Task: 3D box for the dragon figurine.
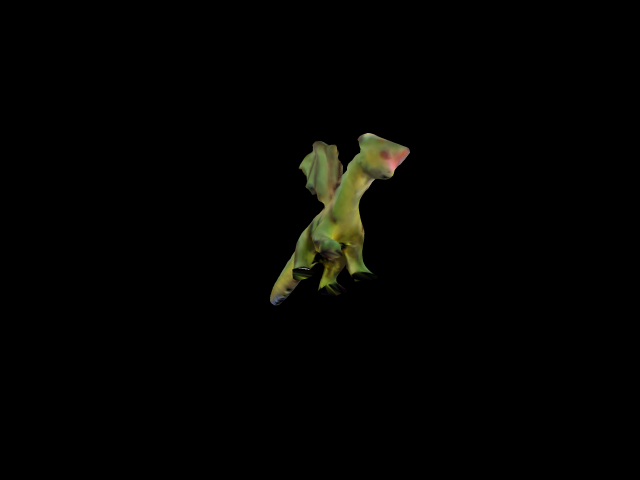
[{"bbox_3d":[0.003,-0.043,0.850,0.122,0.247,0.405,13,-24,-30],"label":"dragon figurine"}]
